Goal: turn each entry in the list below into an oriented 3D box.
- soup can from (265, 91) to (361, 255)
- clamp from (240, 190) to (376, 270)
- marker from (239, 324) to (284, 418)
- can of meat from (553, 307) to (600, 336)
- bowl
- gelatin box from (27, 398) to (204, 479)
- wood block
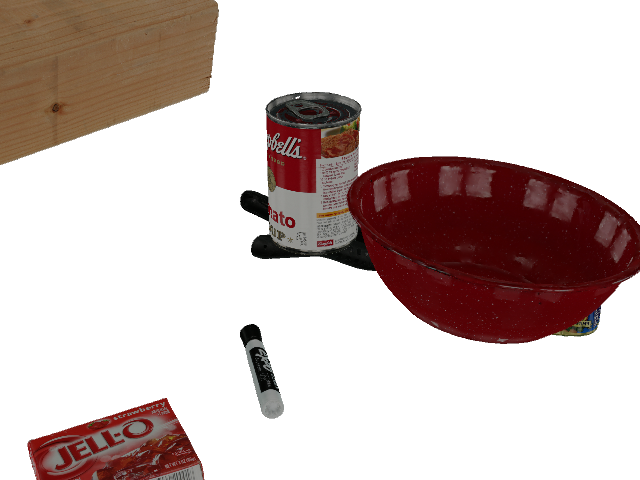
[{"bbox_3d":[-0.005,-0.049,0.776,0.068,0.102,0.068,0,27,0],"label":"soup can"},{"bbox_3d":[0.008,0.002,1.203,0.210,0.036,0.164,15,20,-7],"label":"clamp"},{"bbox_3d":[-0.051,0.108,0.910,0.020,0.020,0.121,0,28,-14],"label":"marker"},{"bbox_3d":[0.182,0.027,0.873,0.102,0.084,0.057,9,25,22],"label":"can of meat"},{"bbox_3d":[0.091,0.009,0.579,0.162,0.055,0.162,6,26,-3],"label":"bowl"},{"bbox_3d":[-0.120,0.133,0.624,0.089,0.030,0.073,-15,27,-18],"label":"gelatin box"},{"bbox_3d":[-0.191,-0.147,0.853,0.205,0.091,0.090,-27,54,-37],"label":"wood block"}]
